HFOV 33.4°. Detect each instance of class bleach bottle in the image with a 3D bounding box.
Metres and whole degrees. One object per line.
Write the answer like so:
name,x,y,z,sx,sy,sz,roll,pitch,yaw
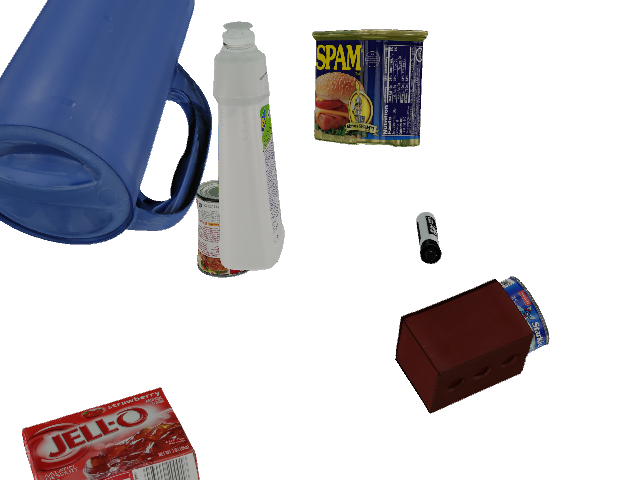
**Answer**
bleach bottle,-0.076,-0.100,1.093,0.068,0.251,0.102,0,27,3

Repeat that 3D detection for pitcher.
pitcher,-0.169,-0.122,0.840,0.145,0.242,0.149,-5,-40,23

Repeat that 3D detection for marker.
marker,0.100,-0.003,0.993,0.020,0.020,0.121,0,16,4

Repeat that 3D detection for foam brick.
foam brick,0.097,0.072,0.729,0.078,0.051,0.053,-21,-36,-18

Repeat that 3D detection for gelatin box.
gelatin box,-0.124,0.126,0.626,0.089,0.030,0.073,-14,27,-18

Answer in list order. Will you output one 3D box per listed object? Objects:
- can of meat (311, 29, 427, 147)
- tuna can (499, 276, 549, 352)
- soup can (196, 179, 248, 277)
can of meat,0.035,-0.116,0.808,0.057,0.084,0.102,-4,11,-28
tuna can,0.219,0.085,1.196,0.033,0.086,0.086,-26,3,-7
soup can,-0.117,-0.016,1.291,0.068,0.102,0.068,0,25,0
